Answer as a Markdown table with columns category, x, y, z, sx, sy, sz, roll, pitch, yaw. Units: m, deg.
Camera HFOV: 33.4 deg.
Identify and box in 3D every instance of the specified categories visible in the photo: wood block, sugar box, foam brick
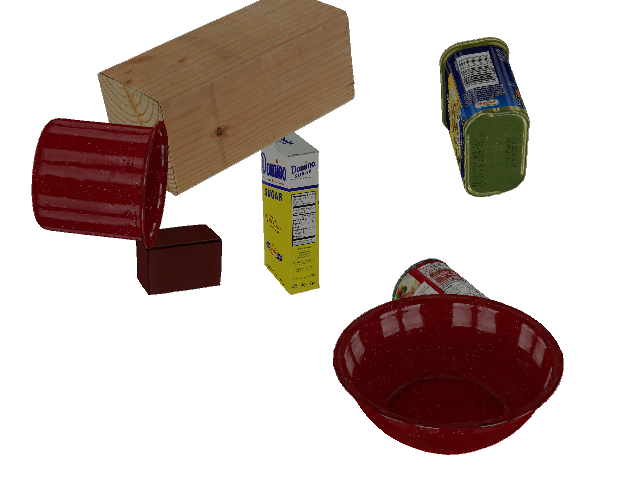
| category | x | y | z | sx | sy | sz | roll | pitch | yaw |
| --- | --- | --- | --- | --- | --- | --- | --- | --- | --- |
| wood block | -0.076 | -0.134 | 0.929 | 0.205 | 0.091 | 0.090 | -32 | 43 | -31 |
| sugar box | -0.037 | -0.035 | 1.265 | 0.048 | 0.176 | 0.093 | -13 | 26 | -20 |
| foam brick | -0.145 | 0.018 | 1.087 | 0.078 | 0.051 | 0.053 | -7 | 21 | -21 |

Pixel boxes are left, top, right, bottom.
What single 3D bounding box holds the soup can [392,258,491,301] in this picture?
| category | x | y | z | sx | sy | sz | roll | pitch | yaw |
| --- | --- | --- | --- | --- | --- | --- | --- | --- | --- |
| soup can | 0.121 | 0.069 | 0.980 | 0.068 | 0.068 | 0.102 | 0 | 26 | -32 |

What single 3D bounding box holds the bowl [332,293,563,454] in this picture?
| category | x | y | z | sx | sy | sz | roll | pitch | yaw |
| --- | --- | --- | --- | --- | --- | --- | --- | --- | --- |
| bowl | 0.090 | 0.103 | 0.764 | 0.162 | 0.055 | 0.162 | -2 | 30 | 1 |

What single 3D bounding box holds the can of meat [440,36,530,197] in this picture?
| category | x | y | z | sx | sy | sz | roll | pitch | yaw |
| --- | --- | --- | --- | --- | --- | --- | --- | --- | --- |
| can of meat | 0.134 | -0.098 | 0.867 | 0.057 | 0.084 | 0.102 | -9 | -39 | 1 |

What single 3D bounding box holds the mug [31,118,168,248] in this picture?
| category | x | y | z | sx | sy | sz | roll | pitch | yaw |
| --- | --- | --- | --- | --- | --- | --- | --- | --- | --- |
| mug | -0.157 | -0.047 | 0.780 | 0.081 | 0.093 | 0.117 | 6 | 14 | 1 |
